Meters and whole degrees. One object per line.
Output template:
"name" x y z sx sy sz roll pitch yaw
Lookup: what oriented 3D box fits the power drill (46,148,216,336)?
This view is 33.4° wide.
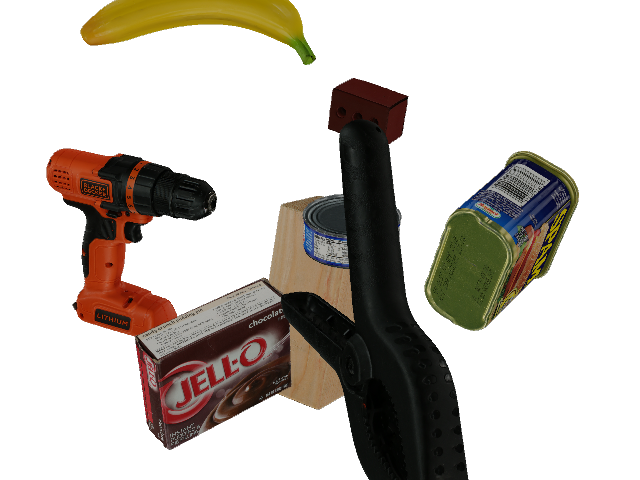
"power drill" -0.186 0.005 1.076 0.185 0.188 0.057 14 29 22

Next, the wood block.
"wood block" -0.001 0.065 1.167 0.090 0.206 0.090 17 17 26

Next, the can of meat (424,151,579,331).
"can of meat" 0.121 0.003 0.727 0.057 0.102 0.083 35 49 22

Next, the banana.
"banana" -0.100 -0.190 0.902 0.198 0.069 0.037 4 -33 0

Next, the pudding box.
"pudding box" -0.075 0.089 0.777 0.113 0.090 0.039 -26 46 -29

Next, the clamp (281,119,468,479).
"clamp" 0.032 0.053 0.551 0.036 0.165 0.210 -6 46 -21

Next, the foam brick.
"foam brick" 0.055 -0.150 1.247 0.078 0.053 0.051 22 33 24

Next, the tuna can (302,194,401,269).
"tuna can" 0.027 -0.008 0.929 0.086 0.034 0.086 0 27 0
